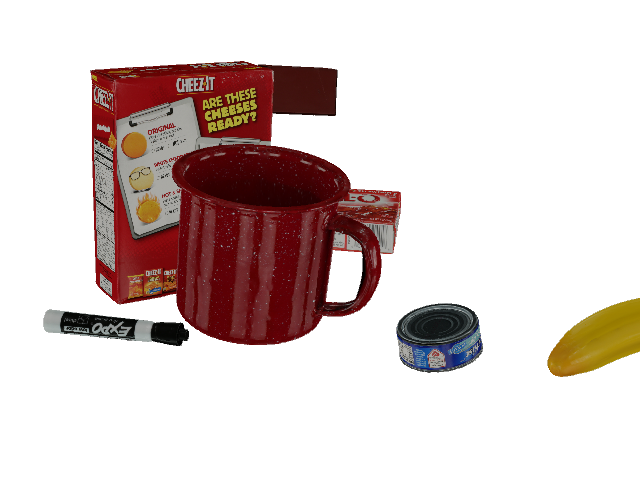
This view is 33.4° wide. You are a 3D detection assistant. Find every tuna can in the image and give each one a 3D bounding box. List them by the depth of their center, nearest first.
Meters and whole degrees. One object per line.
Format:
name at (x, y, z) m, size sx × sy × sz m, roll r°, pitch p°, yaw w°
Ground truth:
tuna can at (0.121, 0.098, 1.086) m, size 0.086 × 0.034 × 0.086 m, roll -9°, pitch 23°, yaw 4°

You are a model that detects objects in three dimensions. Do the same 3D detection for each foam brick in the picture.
foam brick at (-0.026, -0.163, 1.162) m, size 0.078 × 0.051 × 0.053 m, roll 0°, pitch 11°, yaw -18°

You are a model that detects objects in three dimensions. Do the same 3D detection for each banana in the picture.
banana at (0.255, 0.065, 0.764) m, size 0.197 × 0.037 × 0.069 m, roll -1°, pitch 33°, yaw -2°

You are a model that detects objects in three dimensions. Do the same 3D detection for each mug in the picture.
mug at (-0.023, 0.005, 0.564) m, size 0.117 × 0.081 × 0.093 m, roll 15°, pitch 25°, yaw 17°

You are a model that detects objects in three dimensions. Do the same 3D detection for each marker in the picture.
marker at (-0.165, 0.071, 0.863) m, size 0.121 × 0.020 × 0.020 m, roll 5°, pitch 1°, yaw 12°

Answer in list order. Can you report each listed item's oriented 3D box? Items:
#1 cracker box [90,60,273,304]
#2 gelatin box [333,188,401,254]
cracker box at (-0.133, -0.059, 1.025) m, size 0.163 × 0.214 × 0.072 m, roll -9°, pitch 21°, yaw -32°
gelatin box at (0.019, -0.019, 0.866) m, size 0.089 × 0.030 × 0.073 m, roll 4°, pitch 23°, yaw 7°
